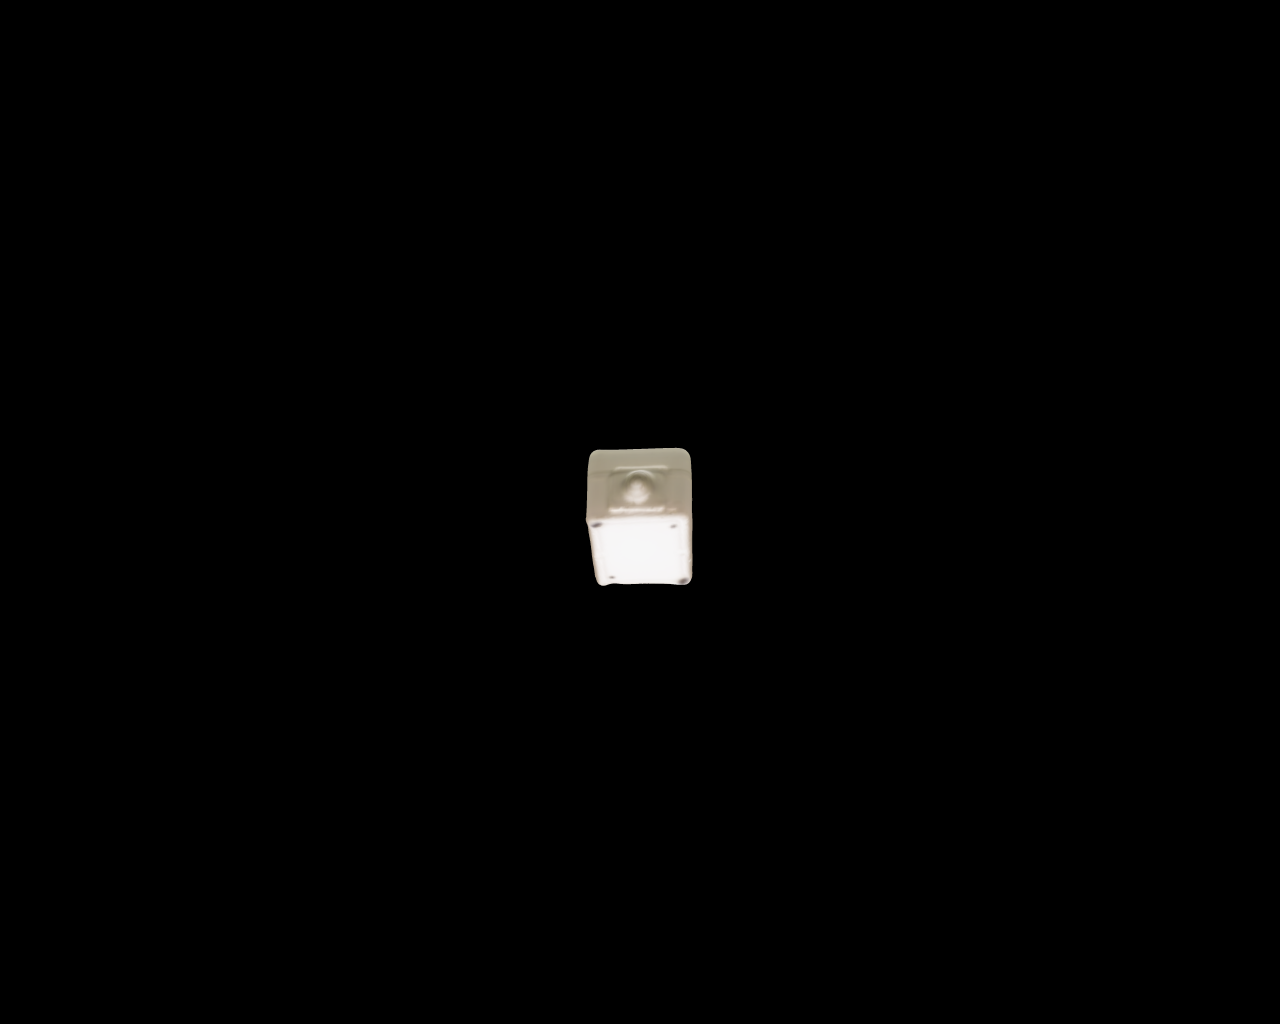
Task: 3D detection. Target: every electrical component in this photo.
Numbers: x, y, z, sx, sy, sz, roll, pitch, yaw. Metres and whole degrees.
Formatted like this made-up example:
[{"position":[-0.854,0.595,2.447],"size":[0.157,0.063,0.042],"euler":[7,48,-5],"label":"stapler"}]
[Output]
[{"position":[0.001,-0.003,0.650],"size":[0.062,0.061,0.096],"euler":[-1,-34,2],"label":"electrical component"}]
